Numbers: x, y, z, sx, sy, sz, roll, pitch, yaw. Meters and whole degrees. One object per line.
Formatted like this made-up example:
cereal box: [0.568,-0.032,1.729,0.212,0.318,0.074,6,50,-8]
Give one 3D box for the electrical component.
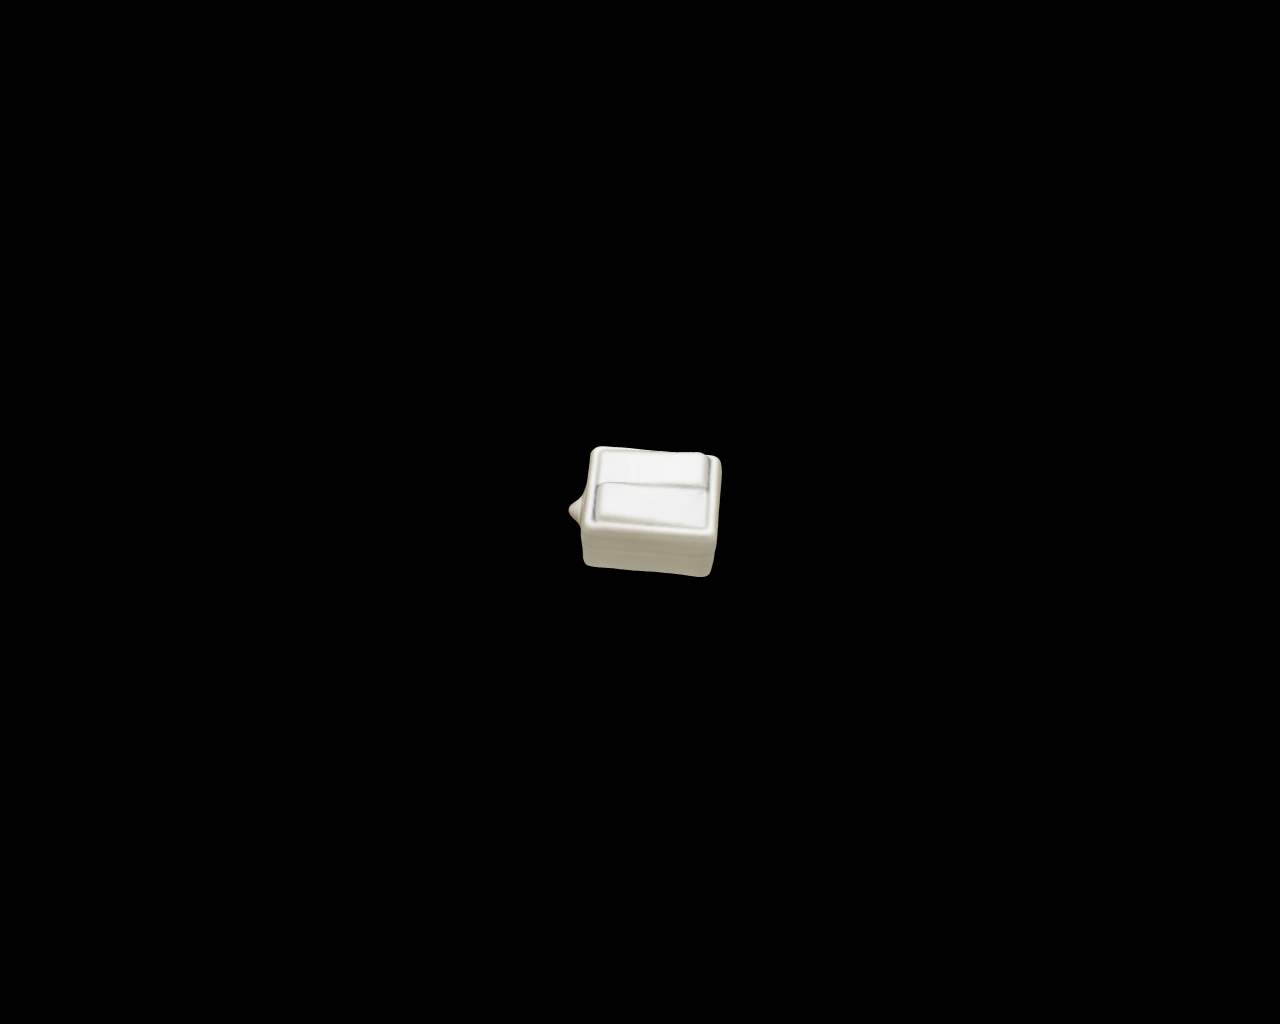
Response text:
electrical component: [0.001,-0.003,0.650,0.096,0.062,0.061,5,-31,3]
